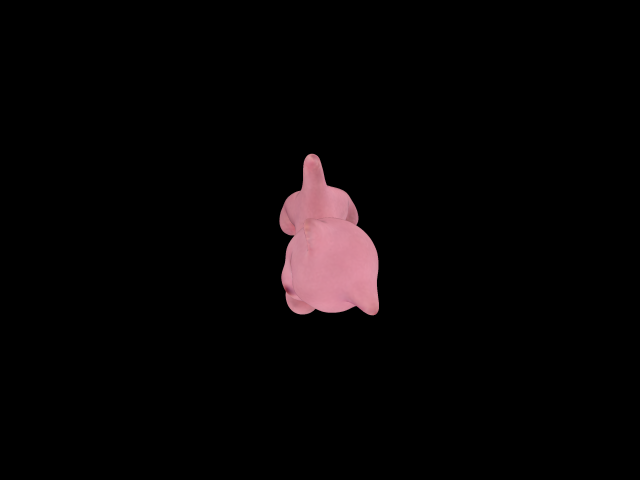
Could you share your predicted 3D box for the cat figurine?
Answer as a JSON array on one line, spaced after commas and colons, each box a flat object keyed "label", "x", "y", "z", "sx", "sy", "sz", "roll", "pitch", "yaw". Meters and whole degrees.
[{"label": "cat figurine", "x": 0.004, "y": 0.001, "z": 0.400, "sx": 0.067, "sy": 0.118, "sz": 0.128, "roll": -8, "pitch": 66, "yaw": -3}]
